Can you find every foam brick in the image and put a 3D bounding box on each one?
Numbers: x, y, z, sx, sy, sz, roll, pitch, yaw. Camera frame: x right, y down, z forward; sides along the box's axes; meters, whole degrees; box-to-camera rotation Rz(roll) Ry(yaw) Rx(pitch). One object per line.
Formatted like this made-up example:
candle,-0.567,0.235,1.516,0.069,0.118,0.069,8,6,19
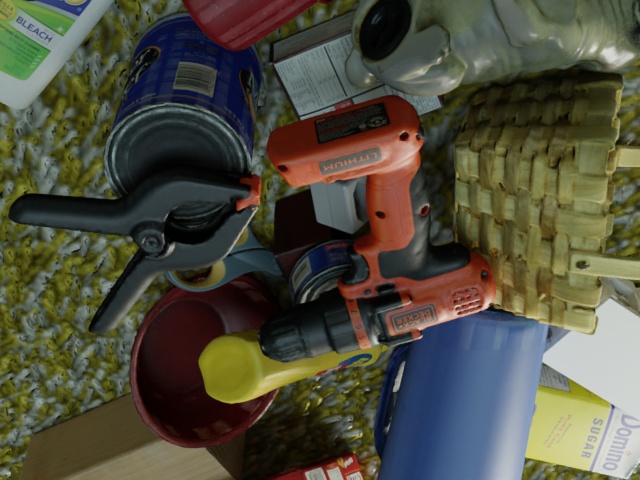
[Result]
foam brick,-0.006,0.001,0.893,0.053,0.078,0.051,-17,127,13

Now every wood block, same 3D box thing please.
wood block,-0.184,0.215,1.048,0.206,0.091,0.090,-25,123,18

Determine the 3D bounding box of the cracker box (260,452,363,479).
cracker box,-0.074,0.280,1.052,0.214,0.072,0.164,-23,168,16

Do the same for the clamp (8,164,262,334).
clamp,-0.116,0.003,0.743,0.171,0.039,0.120,-12,127,10

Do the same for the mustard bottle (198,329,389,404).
mustard bottle,-0.004,0.093,0.932,0.191,0.058,0.096,-11,171,-37

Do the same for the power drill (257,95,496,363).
power drill,0.023,0.000,0.770,0.184,0.057,0.187,-17,125,2

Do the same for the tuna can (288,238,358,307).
tuna can,0.019,0.043,0.852,0.086,0.034,0.086,-4,126,-6

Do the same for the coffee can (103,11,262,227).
coffee can,-0.097,-0.091,0.785,0.103,0.140,0.103,0,127,0

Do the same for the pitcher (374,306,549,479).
pitcher,0.120,0.147,0.951,0.149,0.145,0.243,12,113,10

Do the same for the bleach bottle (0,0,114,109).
bleach bottle,-0.178,-0.211,0.748,0.102,0.068,0.251,33,118,-22

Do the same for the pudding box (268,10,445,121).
pudding box,0.029,-0.127,0.821,0.113,0.039,0.090,-20,121,12

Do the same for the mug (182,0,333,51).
mug,-0.055,-0.192,0.740,0.082,0.093,0.117,-28,130,26

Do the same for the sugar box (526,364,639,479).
sugar box,0.238,0.174,1.039,0.176,0.048,0.093,15,125,-9

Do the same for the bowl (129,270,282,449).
bowl,-0.108,0.101,0.954,0.161,0.055,0.162,-9,105,-35

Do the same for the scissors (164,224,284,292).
scissors,-0.055,0.033,0.926,0.201,0.016,0.096,41,73,-24
